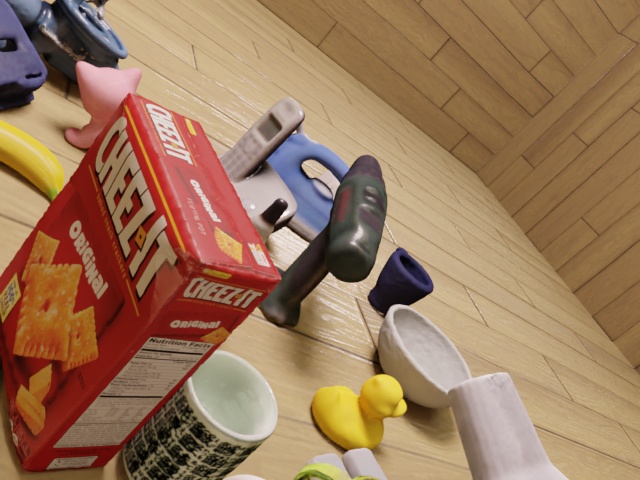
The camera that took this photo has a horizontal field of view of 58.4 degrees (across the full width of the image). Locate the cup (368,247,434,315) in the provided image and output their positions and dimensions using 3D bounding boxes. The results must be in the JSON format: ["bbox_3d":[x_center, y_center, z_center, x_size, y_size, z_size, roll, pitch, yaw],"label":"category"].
[{"bbox_3d":[0.125,0.072,0.969,0.092,0.095,0.117,31,24,-28],"label":"cup"}]

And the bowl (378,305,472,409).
[{"bbox_3d":[0.138,0.179,0.821,0.168,0.074,0.167,37,22,-17],"label":"bowl"}]

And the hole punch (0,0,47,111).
[{"bbox_3d":[-0.359,-0.207,0.633,0.101,0.091,0.108,40,22,-10],"label":"hole punch"}]

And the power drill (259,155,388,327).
[{"bbox_3d":[0.007,0.003,0.732,0.076,0.208,0.229,36,23,-18],"label":"power drill"}]

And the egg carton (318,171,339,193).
[{"bbox_3d":[0.044,-0.072,1.125,0.108,0.069,0.150,29,25,-32],"label":"egg carton"}]

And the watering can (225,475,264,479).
[{"bbox_3d":[-0.066,0.189,0.278,0.174,0.193,0.100,16,35,-50],"label":"watering can"}]

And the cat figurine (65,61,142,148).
[{"bbox_3d":[-0.246,-0.153,0.696,0.128,0.117,0.067,42,21,-5],"label":"cat figurine"}]

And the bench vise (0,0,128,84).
[{"bbox_3d":[-0.306,-0.298,0.720,0.121,0.219,0.208,48,22,12],"label":"bench vise"}]

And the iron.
[{"bbox_3d":[0.007,-0.082,0.980,0.259,0.141,0.118,38,22,-13],"label":"iron"}]

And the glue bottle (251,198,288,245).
[{"bbox_3d":[-0.090,0.020,0.577,0.078,0.173,0.037,38,22,-13],"label":"glue bottle"}]

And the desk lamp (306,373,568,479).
[{"bbox_3d":[0.119,0.230,0.502,0.118,0.213,0.202,16,34,-50],"label":"desk lamp"}]

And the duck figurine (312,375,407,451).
[{"bbox_3d":[0.051,0.184,0.642,0.105,0.086,0.077,31,25,-29],"label":"duck figurine"}]

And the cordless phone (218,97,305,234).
[{"bbox_3d":[-0.074,-0.101,0.814,0.147,0.185,0.094,52,23,20],"label":"cordless phone"}]
